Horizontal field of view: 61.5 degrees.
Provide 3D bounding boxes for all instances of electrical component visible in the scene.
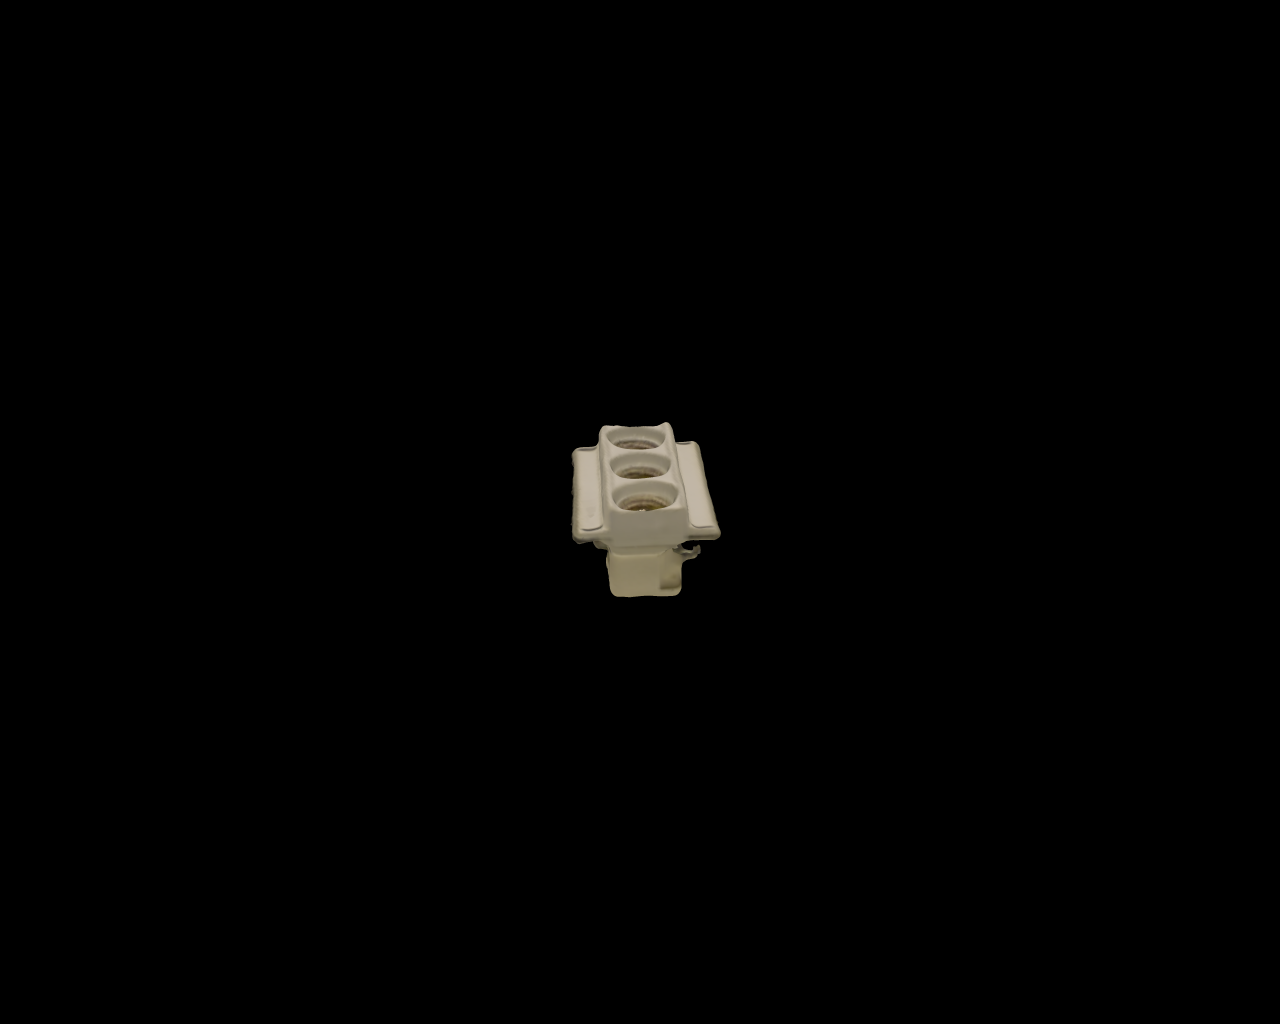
[{"bbox_3d":[0.001,-0.003,0.650,0.079,0.063,0.121,-2,27,-3],"label":"electrical component"}]
